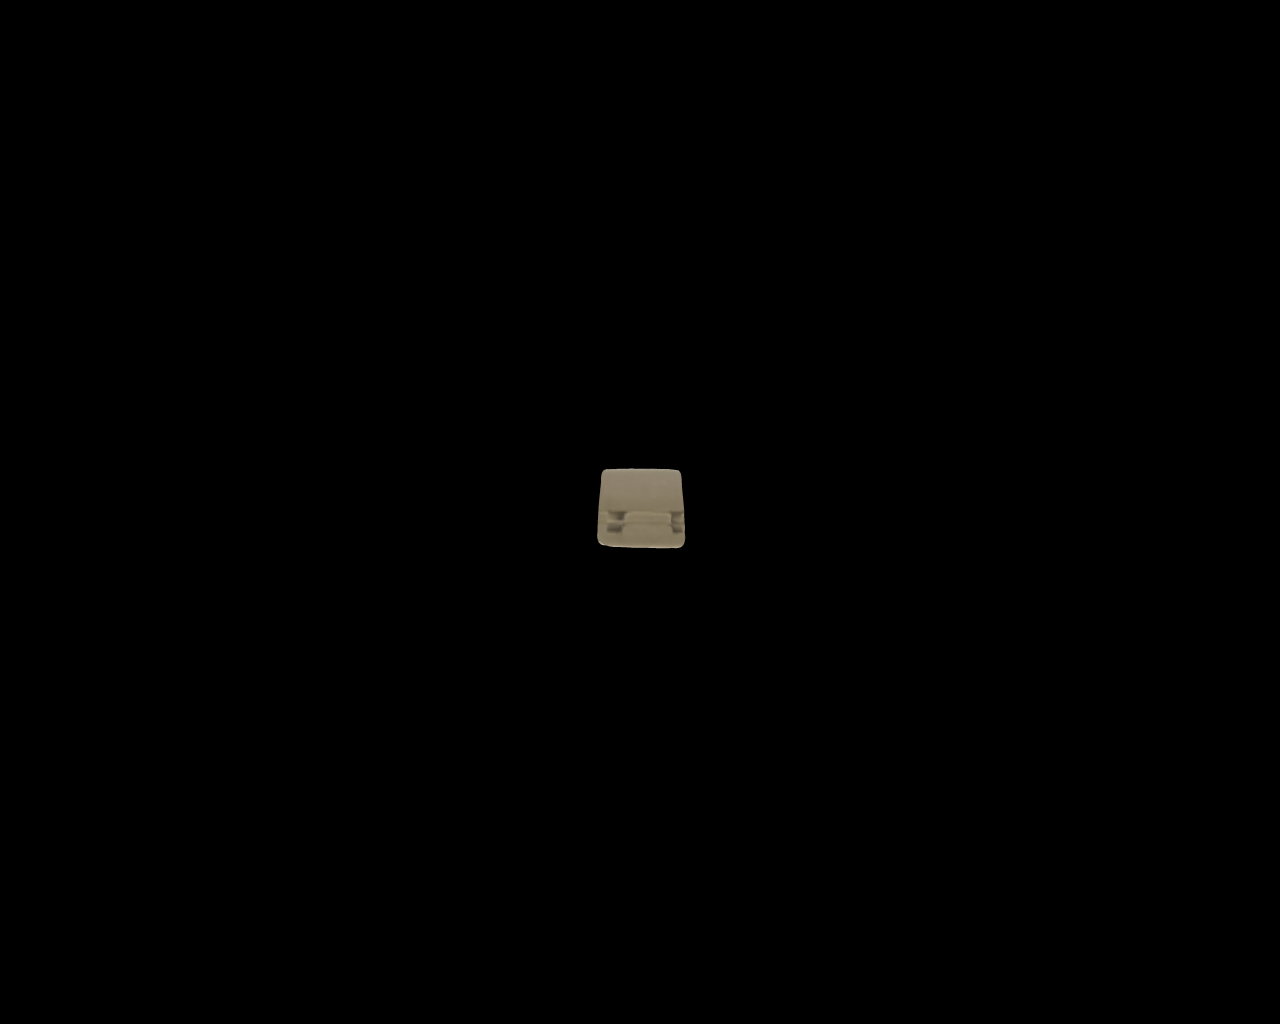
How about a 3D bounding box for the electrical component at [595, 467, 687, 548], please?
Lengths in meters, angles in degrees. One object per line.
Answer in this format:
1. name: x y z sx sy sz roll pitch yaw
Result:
1. electrical component: 0.001 -0.003 0.650 0.055 0.047 0.055 0 0 0
